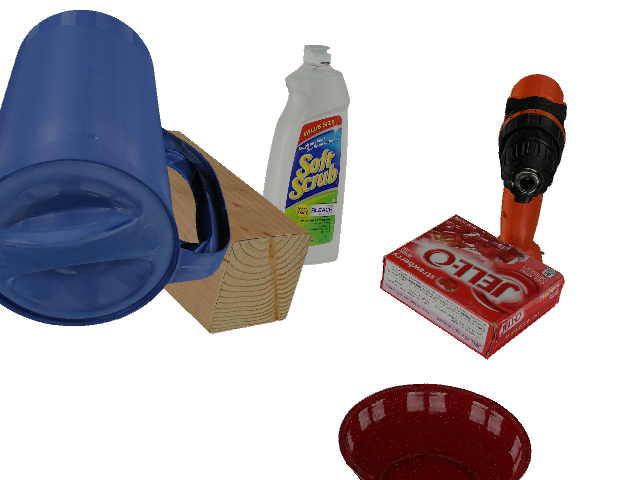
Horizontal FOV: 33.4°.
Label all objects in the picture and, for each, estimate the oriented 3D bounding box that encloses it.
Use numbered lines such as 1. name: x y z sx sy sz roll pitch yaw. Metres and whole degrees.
1. gelatin box: 0.094 0.026 0.666 0.089 0.030 0.073 33 44 32
2. power drill: 0.170 -0.028 0.897 0.057 0.188 0.184 10 31 11
3. pitcher: -0.160 -0.062 0.760 0.145 0.149 0.243 -23 38 9
4. bleach bottle: -0.020 -0.099 1.235 0.102 0.251 0.068 -4 20 -21
5. wood block: -0.114 -0.015 0.960 0.090 0.091 0.206 -7 34 -43
6. bowl: 0.095 0.189 0.909 0.162 0.055 0.162 0 28 0
